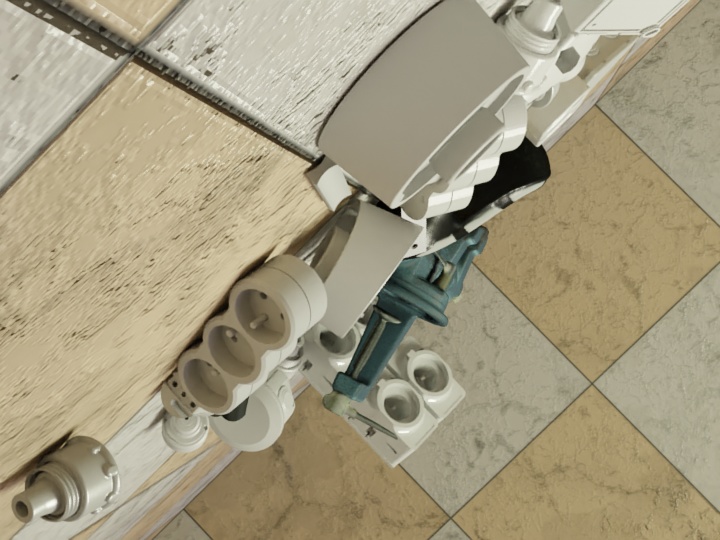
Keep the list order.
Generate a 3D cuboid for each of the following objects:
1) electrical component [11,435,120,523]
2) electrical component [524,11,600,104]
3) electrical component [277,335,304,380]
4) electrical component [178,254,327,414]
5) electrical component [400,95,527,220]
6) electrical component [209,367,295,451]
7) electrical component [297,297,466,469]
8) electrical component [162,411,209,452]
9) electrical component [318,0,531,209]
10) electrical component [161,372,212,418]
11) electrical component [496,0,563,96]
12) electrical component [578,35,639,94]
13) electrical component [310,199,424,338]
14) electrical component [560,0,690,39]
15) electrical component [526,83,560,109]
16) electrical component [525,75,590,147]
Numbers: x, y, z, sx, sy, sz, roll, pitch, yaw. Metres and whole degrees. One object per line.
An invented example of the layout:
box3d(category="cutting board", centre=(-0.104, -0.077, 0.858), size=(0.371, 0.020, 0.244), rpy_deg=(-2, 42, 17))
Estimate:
box3d(category="electrical component", centre=(-0.176, 0.128, 0.633), size=(0.048, 0.048, 0.062), rpy_deg=(-47, 168, 30))
box3d(category="electrical component", centre=(0.133, -0.153, 0.743), size=(0.077, 0.043, 0.079), rpy_deg=(-45, 158, 12))
box3d(category="electrical component", centre=(-0.078, 0.086, 1.104), size=(0.043, 0.043, 0.062), rpy_deg=(-39, 172, -48))
box3d(category="electrical component", centre=(-0.065, 0.038, 0.731), size=(0.074, 0.052, 0.138), rpy_deg=(-39, 173, -48))
box3d(category="electrical component", centre=(0.049, -0.077, 0.718), size=(0.074, 0.052, 0.138), rpy_deg=(-16, 163, -24))
box3d(category="electrical component", centre=(-0.106, 0.131, 1.046), size=(0.080, 0.080, 0.051), rpy_deg=(-47, 180, 28))
box3d(category="electrical component", centre=(0.013, 0.104, 1.158), size=(0.105, 0.186, 0.060), rpy_deg=(-41, 174, -39))
box3d(category="electrical component", centre=(-0.149, 0.132, 0.916), size=(0.040, 0.040, 0.078), rpy_deg=(-43, 175, -19))
box3d(category="electrical component", centre=(0.038, -0.078, 0.540), size=(0.108, 0.060, 0.108), rpy_deg=(-44, 175, -5))
box3d(category="electrical component", centre=(-0.121, 0.089, 0.791), size=(0.040, 0.040, 0.046), rpy_deg=(-45, 169, 10))
box3d(category="electrical component", centre=(0.101, -0.140, 0.649), size=(0.048, 0.048, 0.062), rpy_deg=(-39, 165, -47))
box3d(category="electrical component", centre=(0.206, -0.195, 1.028), size=(0.100, 0.048, 0.099), rpy_deg=(-41, 174, -36))
box3d(category="electrical component", centre=(0.000, 0.000, 0.772), size=(0.099, 0.064, 0.099), rpy_deg=(-57, -167, 20))
box3d(category="electrical component", centre=(0.151, -0.174, 0.602), size=(0.062, 0.061, 0.096), rpy_deg=(-7, 161, -27))
box3d(category="electrical component", centre=(0.116, -0.136, 0.804), size=(0.055, 0.048, 0.066), rpy_deg=(-34, 171, -24))
box3d(category="electrical component", centre=(0.150, -0.147, 0.904), size=(0.054, 0.059, 0.095), rpy_deg=(-45, 175, 2))
